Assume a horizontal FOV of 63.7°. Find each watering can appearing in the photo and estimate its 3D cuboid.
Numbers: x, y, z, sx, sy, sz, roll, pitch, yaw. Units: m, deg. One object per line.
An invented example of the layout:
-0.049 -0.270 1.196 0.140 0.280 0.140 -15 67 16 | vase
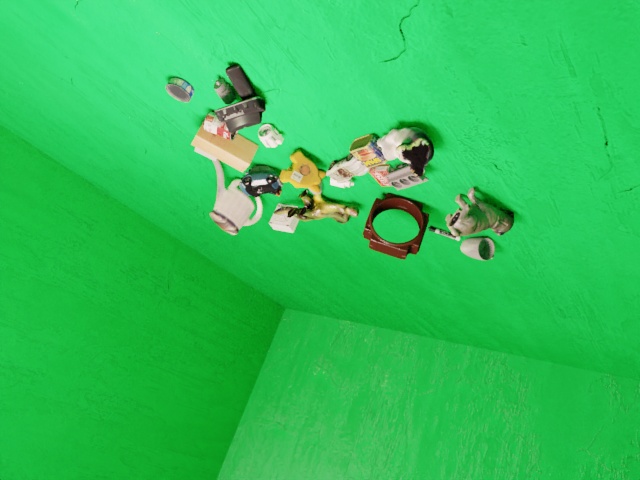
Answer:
-0.375 -0.165 2.122 0.104 0.228 0.342 8 151 46 | watering can

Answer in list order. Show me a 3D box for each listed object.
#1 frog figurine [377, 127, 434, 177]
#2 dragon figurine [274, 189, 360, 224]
0.238 -0.262 1.432 0.136 0.121 0.162 23 -162 -27 | frog figurine
0.006 -0.104 2.067 0.241 0.124 0.408 24 164 -30 | dragon figurine
